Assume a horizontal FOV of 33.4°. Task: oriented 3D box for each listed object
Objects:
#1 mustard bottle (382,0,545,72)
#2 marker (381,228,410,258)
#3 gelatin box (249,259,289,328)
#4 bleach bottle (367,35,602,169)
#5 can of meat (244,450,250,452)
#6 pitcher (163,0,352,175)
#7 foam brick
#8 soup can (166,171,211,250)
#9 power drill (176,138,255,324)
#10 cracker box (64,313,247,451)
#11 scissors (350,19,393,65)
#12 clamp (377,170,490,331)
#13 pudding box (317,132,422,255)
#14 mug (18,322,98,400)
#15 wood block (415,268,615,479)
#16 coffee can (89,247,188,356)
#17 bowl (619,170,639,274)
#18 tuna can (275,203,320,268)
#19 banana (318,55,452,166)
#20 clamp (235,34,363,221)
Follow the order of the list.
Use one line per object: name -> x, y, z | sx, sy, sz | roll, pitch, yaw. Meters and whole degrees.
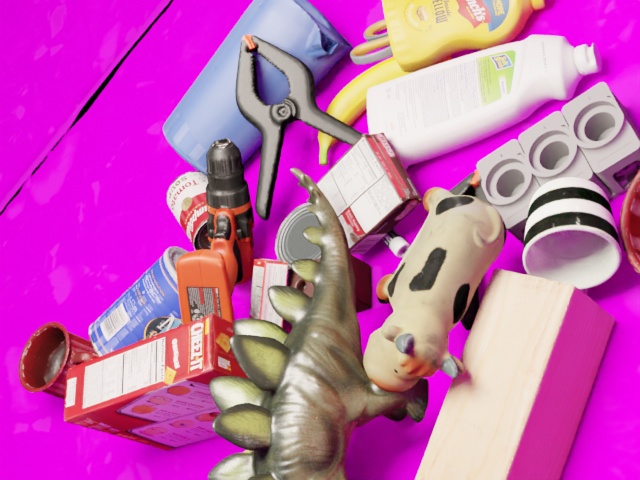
mustard bottle -> 0.169, -0.255, 1.178 | 0.192, 0.058, 0.096 | -13, 74, 14
marker -> 0.061, -0.021, 1.188 | 0.020, 0.020, 0.121 | -49, 46, 8
gelatin box -> -0.058, 0.067, 1.192 | 0.073, 0.030, 0.089 | -178, 93, -78
bleach bottle -> 0.174, -0.150, 1.135 | 0.251, 0.068, 0.102 | -14, 72, 29
can of meat -> -0.034, 0.248, 1.099 | 0.102, 0.057, 0.084 | -31, 48, 22
pitcher -> -0.087, -0.201, 1.337 | 0.145, 0.149, 0.243 | 43, 103, 5
foam brick -> 0.011, 0.053, 1.167 | 0.078, 0.051, 0.053 | -20, 56, 30
soup can -> -0.143, -0.032, 1.329 | 0.068, 0.068, 0.102 | -47, 46, 10
power drill -> -0.111, 0.003, 1.180 | 0.057, 0.184, 0.187 | 0, 30, 9
cracker box -> -0.145, 0.160, 1.161 | 0.214, 0.164, 0.072 | -22, 57, 29
scissors -> 0.130, -0.257, 1.256 | 0.202, 0.016, 0.096 | -20, 32, 12
clamp -> 0.128, 0.007, 1.104 | 0.120, 0.039, 0.171 | 8, 67, 30
pudding box -> 0.047, -0.048, 1.150 | 0.114, 0.039, 0.090 | -43, 65, 39
mug -> -0.314, 0.159, 1.356 | 0.117, 0.081, 0.093 | -13, 60, 34
wood block -> 0.176, 0.142, 0.958 | 0.090, 0.090, 0.206 | 12, 76, 44
coffee can -> -0.192, 0.092, 1.278 | 0.140, 0.102, 0.103 | -43, 47, 13
bowl -> 0.347, -0.016, 0.926 | 0.162, 0.055, 0.162 | -19, 57, 31
tuna can -> -0.008, 0.002, 1.223 | 0.086, 0.033, 0.086 | -19, 57, 31
banana -> 0.065, -0.170, 1.256 | 0.198, 0.037, 0.070 | -39, 66, 18
clamp -> -0.046, -0.137, 1.237 | 0.164, 0.036, 0.210 | -34, 86, 5
